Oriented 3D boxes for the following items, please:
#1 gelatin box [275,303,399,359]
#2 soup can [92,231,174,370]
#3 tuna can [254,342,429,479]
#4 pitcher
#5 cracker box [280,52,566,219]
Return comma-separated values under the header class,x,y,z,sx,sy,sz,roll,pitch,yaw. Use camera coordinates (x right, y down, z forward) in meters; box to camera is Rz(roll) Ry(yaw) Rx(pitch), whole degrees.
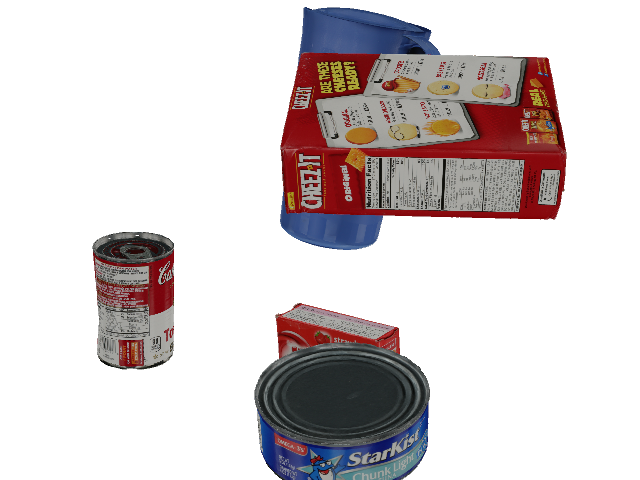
class,x,y,z,sx,sy,sz,roll,pitch,yaw
gelatin box,0.012,0.089,0.731,0.089,0.073,0.030,11,23,36
soup can,-0.159,0.051,0.914,0.068,0.102,0.068,2,20,-1
tuna can,0.011,0.087,0.527,0.086,0.034,0.086,-2,26,1
pitcher,0.036,-0.115,1.113,0.145,0.243,0.149,9,16,-3
cracker box,0.083,-0.087,0.867,0.214,0.072,0.164,1,35,5
